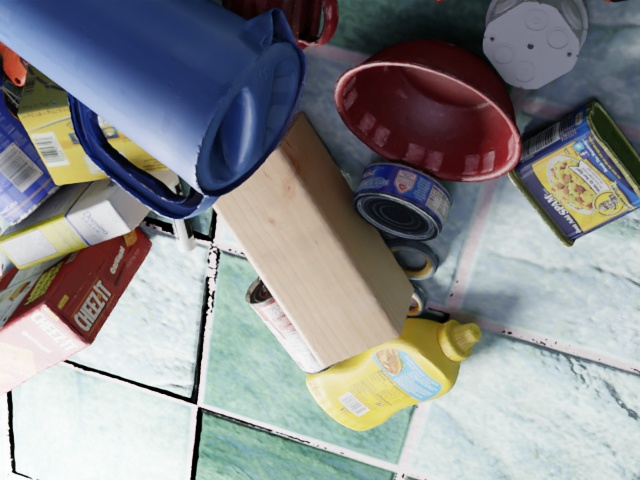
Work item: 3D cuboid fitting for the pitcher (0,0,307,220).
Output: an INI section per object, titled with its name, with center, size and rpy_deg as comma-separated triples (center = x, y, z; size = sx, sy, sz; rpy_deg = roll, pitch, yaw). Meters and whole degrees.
[pitcher]
center = -0.145, -0.139, 0.836
size = 0.243, 0.149, 0.145
rpy_deg = 33, 160, 18

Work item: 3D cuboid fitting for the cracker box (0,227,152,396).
[cracker box]
center = -0.288, 0.072, 1.106
size = 0.214, 0.164, 0.072
rpy_deg = -28, 115, 34

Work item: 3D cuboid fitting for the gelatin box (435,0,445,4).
[gelatin box]
center = 0.103, -0.237, 0.819
size = 0.073, 0.030, 0.089
rpy_deg = -19, 118, 30

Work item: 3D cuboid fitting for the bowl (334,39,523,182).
[bowl]
center = 0.095, -0.114, 0.876
size = 0.162, 0.055, 0.162
rpy_deg = 20, 157, 9

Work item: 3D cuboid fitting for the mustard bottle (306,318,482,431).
[mustard bottle]
center = 0.083, 0.128, 1.084
size = 0.192, 0.058, 0.096
rpy_deg = -31, 115, 35

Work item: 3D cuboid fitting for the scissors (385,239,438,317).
[scissors]
center = 0.029, 0.004, 1.037
size = 0.201, 0.016, 0.096
rpy_deg = 36, 128, -9

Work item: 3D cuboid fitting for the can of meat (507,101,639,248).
[can of meat]
center = 0.219, -0.056, 0.898
size = 0.084, 0.057, 0.102
rpy_deg = -30, 112, 32

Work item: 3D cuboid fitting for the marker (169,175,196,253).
[marker]
center = -0.144, -0.041, 1.062
size = 0.020, 0.020, 0.121
rpy_deg = 3, 126, 17

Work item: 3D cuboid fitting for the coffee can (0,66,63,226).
[coffee can]
center = -0.310, -0.098, 1.024
size = 0.103, 0.102, 0.140
rpy_deg = -30, 112, 34

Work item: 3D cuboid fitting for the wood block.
[wood block]
center = -0.007, 0.002, 0.981
size = 0.090, 0.090, 0.206
rpy_deg = -25, 109, 25

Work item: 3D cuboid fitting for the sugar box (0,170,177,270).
[sugar box]
center = -0.228, -0.030, 1.038
size = 0.177, 0.093, 0.048
rpy_deg = -13, 122, 37

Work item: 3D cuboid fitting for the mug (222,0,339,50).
[mug]
center = -0.029, -0.197, 0.852
size = 0.117, 0.093, 0.081
rpy_deg = 37, 141, 27

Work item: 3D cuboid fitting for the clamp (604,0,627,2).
[clamp]
center = 0.272, -0.248, 0.744
size = 0.164, 0.036, 0.210
rpy_deg = 43, 130, -20

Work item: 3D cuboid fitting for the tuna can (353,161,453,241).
[tuna can]
center = 0.073, -0.033, 0.957
size = 0.086, 0.033, 0.086
rpy_deg = 21, 159, 8

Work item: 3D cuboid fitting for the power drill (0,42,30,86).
[power drill]
center = -0.285, -0.243, 0.938
size = 0.185, 0.057, 0.187
rpy_deg = -31, 109, 35

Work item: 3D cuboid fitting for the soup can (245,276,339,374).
[soup can]
center = -0.019, 0.077, 1.076
size = 0.069, 0.068, 0.102
rpy_deg = -23, 116, 32
